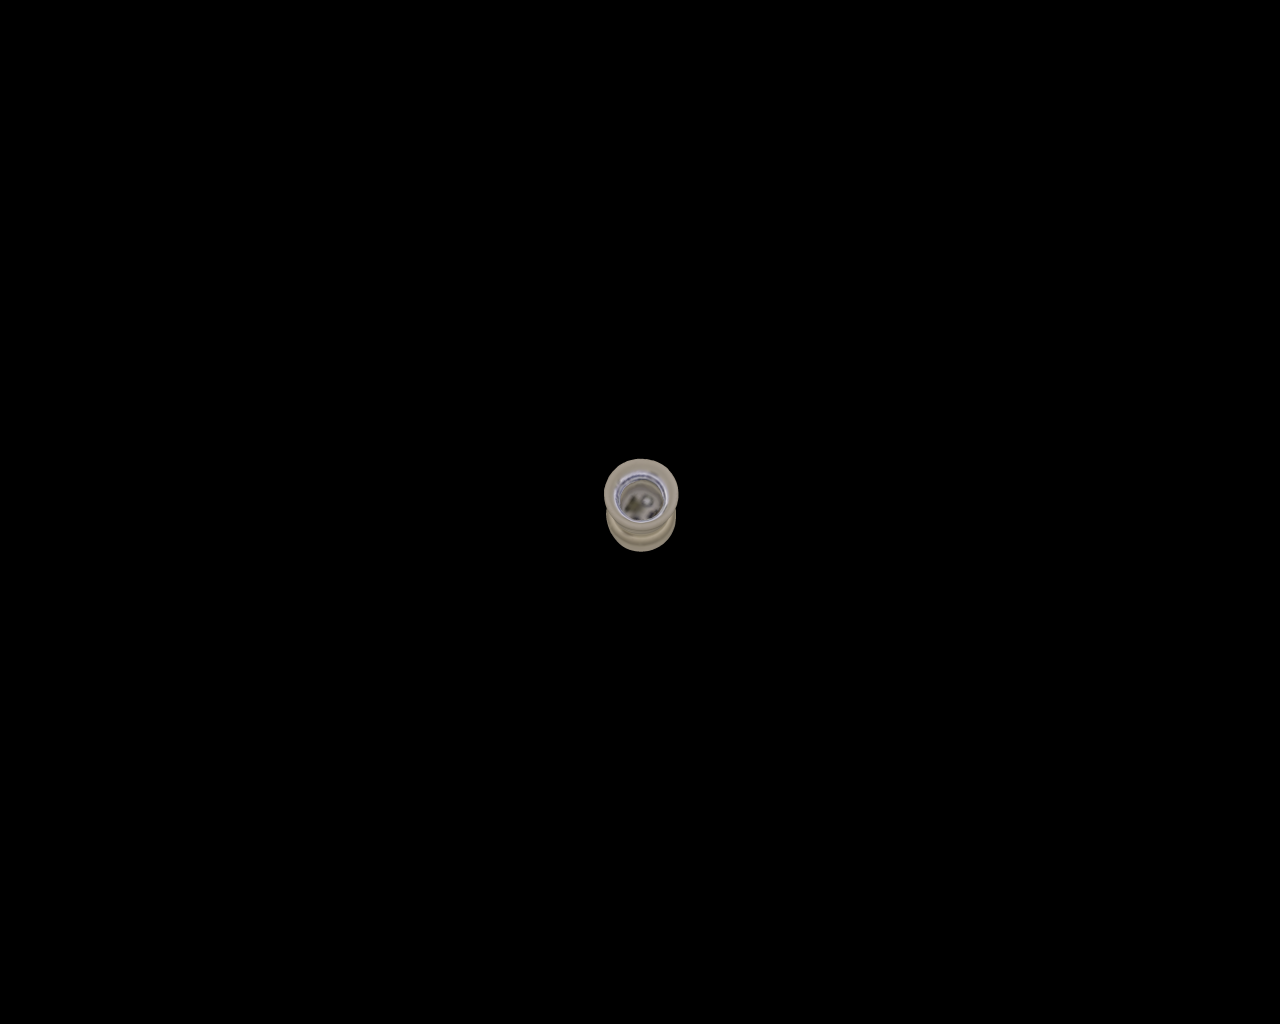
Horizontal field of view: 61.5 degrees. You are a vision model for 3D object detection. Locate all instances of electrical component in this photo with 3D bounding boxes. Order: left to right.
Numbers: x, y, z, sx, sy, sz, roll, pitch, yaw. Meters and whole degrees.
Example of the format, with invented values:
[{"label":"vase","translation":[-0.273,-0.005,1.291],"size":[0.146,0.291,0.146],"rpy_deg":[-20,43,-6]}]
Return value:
[{"label":"electrical component","translation":[0.001,-0.003,0.650],"size":[0.045,0.045,0.055],"rpy_deg":[0,-19,0]}]
